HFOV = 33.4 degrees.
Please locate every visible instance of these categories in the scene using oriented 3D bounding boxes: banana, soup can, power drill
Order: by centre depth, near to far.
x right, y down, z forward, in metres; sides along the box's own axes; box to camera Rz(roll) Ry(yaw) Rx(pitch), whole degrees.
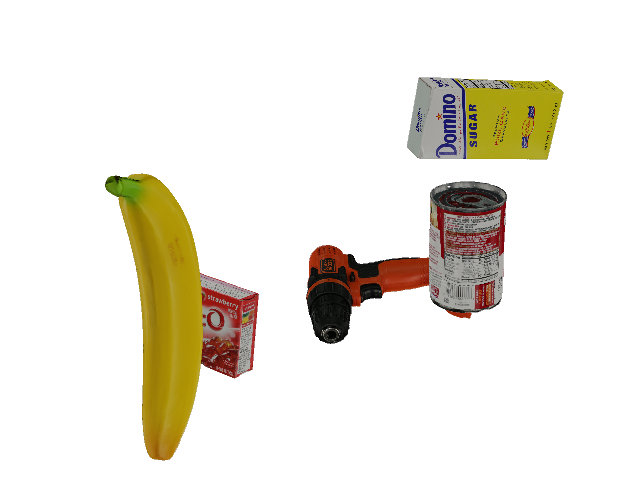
[{"bbox_3d":[-0.098,0.037,0.644,0.037,0.198,0.069,11,32,27],"label":"banana"},{"bbox_3d":[0.132,0.006,0.961,0.068,0.102,0.068,-2,23,1],"label":"soup can"},{"bbox_3d":[0.077,0.057,1.229,0.187,0.057,0.184,-2,28,-1],"label":"power drill"}]

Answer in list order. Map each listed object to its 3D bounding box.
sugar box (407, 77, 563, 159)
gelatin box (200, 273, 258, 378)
[{"bbox_3d":[0.198,-0.146,1.289,0.176,0.093,0.048,-3,28,-20],"label":"sugar box"},{"bbox_3d":[-0.099,0.071,0.935,0.089,0.073,0.030,17,21,30],"label":"gelatin box"}]
